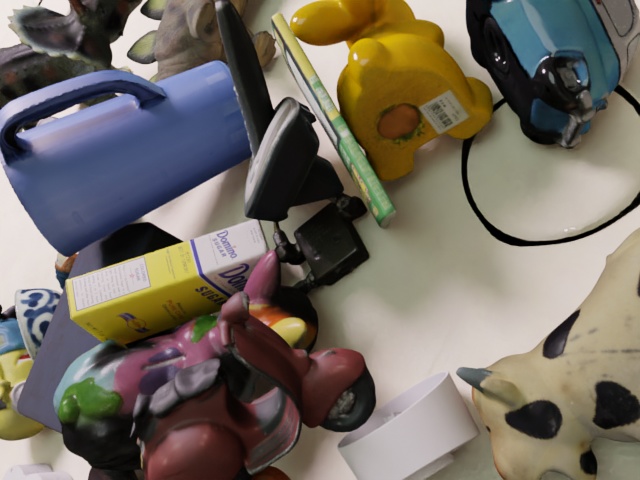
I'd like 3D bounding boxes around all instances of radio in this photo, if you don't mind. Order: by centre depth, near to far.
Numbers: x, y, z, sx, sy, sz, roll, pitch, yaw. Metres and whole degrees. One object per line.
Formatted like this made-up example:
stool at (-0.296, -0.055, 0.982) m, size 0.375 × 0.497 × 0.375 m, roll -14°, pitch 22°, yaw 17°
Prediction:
radio at (-0.237, 0.098, 0.602) m, size 0.131 × 0.073 × 0.229 m, roll -3°, pitch 63°, yaw 35°

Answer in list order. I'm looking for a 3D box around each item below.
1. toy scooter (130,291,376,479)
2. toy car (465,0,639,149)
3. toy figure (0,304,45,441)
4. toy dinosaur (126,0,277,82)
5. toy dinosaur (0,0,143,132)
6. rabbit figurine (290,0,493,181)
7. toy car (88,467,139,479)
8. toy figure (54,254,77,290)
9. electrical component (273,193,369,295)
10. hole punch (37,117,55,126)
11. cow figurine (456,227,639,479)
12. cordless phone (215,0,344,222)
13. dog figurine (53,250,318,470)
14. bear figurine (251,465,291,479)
toy scooter at (-0.061, 0.109, 0.377) m, size 0.184 × 0.135 × 0.075 m, roll -30°, pitch 27°, yaw 3°
toy car at (0.181, -0.157, 0.405) m, size 0.103 × 0.109 × 0.162 m, roll -26°, pitch 69°, yaw 5°
toy figure at (-0.400, 0.171, 0.703) m, size 0.180 × 0.082 × 0.089 m, roll 52°, pitch 125°, yaw 27°
toy dinosaur at (-0.146, -0.262, 0.665) m, size 0.199 × 0.105 × 0.471 m, roll 20°, pitch 77°, yaw 45°
toy dinosaur at (-0.399, -0.230, 0.768) m, size 0.405 × 0.192 × 0.131 m, roll -16°, pitch 64°, yaw 28°
rabbit figurine at (0.051, -0.162, 0.479) m, size 0.122 × 0.162 × 0.173 m, roll -34°, pitch 40°, yaw 35°
toy car at (-0.165, 0.282, 0.520) m, size 0.202 × 0.053 × 0.089 m, roll 24°, pitch 104°, yaw 36°
toy figure at (-0.306, 0.003, 0.710) m, size 0.058 × 0.064 × 0.154 m, roll 34°, pitch 95°, yaw -6°
electrical component at (0.000, -0.002, 0.508) m, size 0.102 × 0.045 × 0.078 m, roll -32°, pitch 57°, yaw 22°
hole punch at (-0.338, -0.100, 0.758) m, size 0.116 × 0.092 × 0.142 m, roll 13°, pitch 75°, yaw 12°
cow figurine at (0.176, 0.079, 0.338) m, size 0.127 × 0.085 × 0.195 m, roll 38°, pitch 99°, yaw 31°
cordless phone at (-0.051, -0.120, 0.469) m, size 0.089 × 0.184 × 0.147 m, roll -18°, pitch 20°, yaw 0°
dog figurine at (-0.104, 0.102, 0.469) m, size 0.219 × 0.191 × 0.108 m, roll -47°, pitch 51°, yaw 30°
bear figurine at (-0.003, 0.278, 0.366) m, size 0.120 × 0.131 × 0.196 m, roll -38°, pitch 43°, yaw -19°
